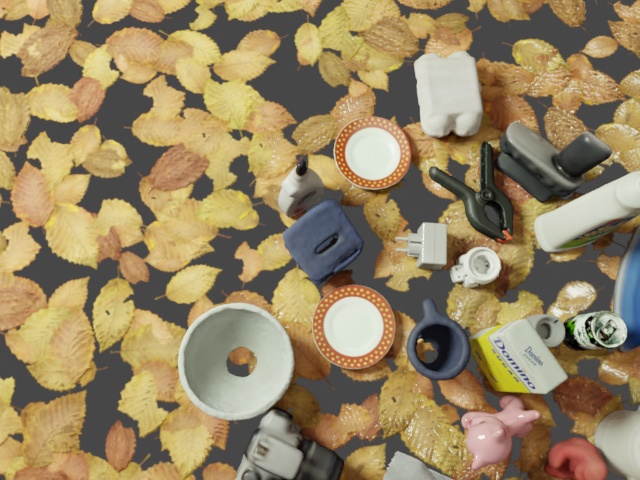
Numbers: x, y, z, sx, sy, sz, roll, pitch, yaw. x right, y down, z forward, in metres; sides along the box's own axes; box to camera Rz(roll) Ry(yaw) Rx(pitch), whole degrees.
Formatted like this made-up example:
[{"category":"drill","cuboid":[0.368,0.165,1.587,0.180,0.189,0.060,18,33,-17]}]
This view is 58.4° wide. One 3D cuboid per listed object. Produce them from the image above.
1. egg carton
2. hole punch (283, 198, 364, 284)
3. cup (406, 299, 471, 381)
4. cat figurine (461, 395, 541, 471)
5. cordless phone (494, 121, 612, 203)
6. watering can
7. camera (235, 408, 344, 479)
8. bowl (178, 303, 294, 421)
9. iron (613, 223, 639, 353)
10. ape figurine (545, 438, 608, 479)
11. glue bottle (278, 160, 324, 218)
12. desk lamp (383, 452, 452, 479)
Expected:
[{"category":"egg carton","cuboid":[0.215,-0.243,0.960,0.107,0.069,0.150,-5,77,-2]},{"category":"hole punch","cuboid":[0.008,0.003,0.887,0.109,0.091,0.101,-38,81,-9]},{"category":"cup","cuboid":[0.165,0.150,0.856,0.091,0.095,0.118,-11,78,-4]},{"category":"cat figurine","cuboid":[0.257,0.275,0.819,0.128,0.118,0.067,-24,79,-7]},{"category":"cordless phone","cuboid":[0.361,-0.144,0.882,0.147,0.185,0.094,37,79,7]},{"category":"watering can","cuboid":[0.470,0.298,0.780,0.101,0.194,0.173,-3,77,-2]},{"category":"camera","cuboid":[-0.044,0.327,0.807,0.136,0.101,0.143,24,78,4]},{"category":"bowl","cuboid":[-0.121,0.180,0.852,0.167,0.075,0.167,0,77,-1]},{"category":"iron","cuboid":[0.539,0.053,0.865,0.118,0.141,0.258,28,78,5]},{"category":"ape figurine","cuboid":[0.378,0.326,0.824,0.076,0.092,0.078,-41,81,-10]},{"category":"glue bottle","cuboid":[-0.029,-0.084,0.864,0.078,0.173,0.037,-38,80,-9]},{"category":"desk lamp","cuboid":[0.154,0.361,0.747,0.203,0.213,0.118,22,78,4]}]
